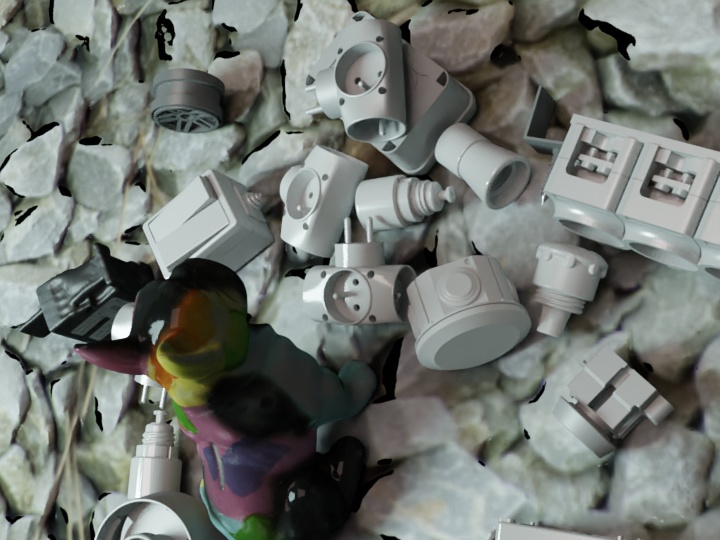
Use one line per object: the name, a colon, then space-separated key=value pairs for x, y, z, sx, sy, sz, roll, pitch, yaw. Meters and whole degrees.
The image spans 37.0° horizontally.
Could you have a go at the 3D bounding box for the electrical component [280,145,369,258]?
electrical component: x=-0.037 y=-0.059 z=0.842 sx=0.079 sy=0.044 sz=0.077 roll=34 pitch=105 yaw=49

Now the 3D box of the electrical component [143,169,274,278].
electrical component: x=-0.121 y=-0.035 z=0.875 sx=0.096 sy=0.061 sz=0.061 roll=-37 pitch=61 yaw=16

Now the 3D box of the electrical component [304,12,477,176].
electrical component: x=0.024 y=-0.134 z=0.823 sx=0.113 sy=0.057 sz=0.078 roll=43 pitch=99 yaw=32

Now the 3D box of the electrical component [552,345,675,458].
electrical component: x=0.157 y=0.087 z=0.690 sx=0.055 sy=0.048 sz=0.066 roll=-46 pitch=59 yaw=2

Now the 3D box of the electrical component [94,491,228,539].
electrical component: x=-0.149 y=0.216 z=0.807 sx=0.099 sy=0.064 sz=0.099 roll=-3 pitch=82 yaw=22

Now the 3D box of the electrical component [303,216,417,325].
electrical component: x=0.000 y=0.000 z=0.799 sx=0.077 sy=0.044 sz=0.079 roll=0 pitch=94 yaw=30

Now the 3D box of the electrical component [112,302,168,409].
electrical component: x=-0.162 y=0.072 z=0.877 sx=0.077 sy=0.043 sz=0.079 roll=12 pitch=94 yaw=26

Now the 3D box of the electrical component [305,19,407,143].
electrical component: x=-0.006 y=-0.132 z=0.777 sx=0.079 sy=0.044 sz=0.077 roll=-11 pitch=71 yaw=27

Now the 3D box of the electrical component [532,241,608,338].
electrical component: x=0.137 y=0.014 z=0.724 sx=0.048 sy=0.048 sz=0.062 roll=18 pitch=92 yaw=32

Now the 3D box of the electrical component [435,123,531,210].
electrical component: x=0.086 y=-0.078 z=0.782 sx=0.044 sy=0.044 sz=0.065 roll=-53 pitch=53 yaw=7

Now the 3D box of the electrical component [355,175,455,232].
electrical component: x=0.033 y=-0.051 z=0.804 sx=0.078 sy=0.040 sz=0.040 roll=-7 pitch=73 yaw=28

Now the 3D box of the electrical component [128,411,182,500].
electrical component: x=-0.162 y=0.152 z=0.856 sx=0.040 sy=0.040 sz=0.078 roll=-5 pitch=73 yaw=28

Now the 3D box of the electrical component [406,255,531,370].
electrical component: x=0.072 y=0.031 z=0.735 sx=0.080 sy=0.080 sz=0.051 roll=-29 pitch=58 yaw=20

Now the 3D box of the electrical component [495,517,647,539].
electrical component: x=0.123 y=0.191 z=0.669 sx=0.096 sy=0.062 sz=0.061 roll=2 pitch=77 yaw=30

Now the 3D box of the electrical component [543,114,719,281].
electrical component: x=0.202 y=-0.036 z=0.673 sx=0.150 sy=0.089 sz=0.061 roll=22 pitch=87 yaw=33
